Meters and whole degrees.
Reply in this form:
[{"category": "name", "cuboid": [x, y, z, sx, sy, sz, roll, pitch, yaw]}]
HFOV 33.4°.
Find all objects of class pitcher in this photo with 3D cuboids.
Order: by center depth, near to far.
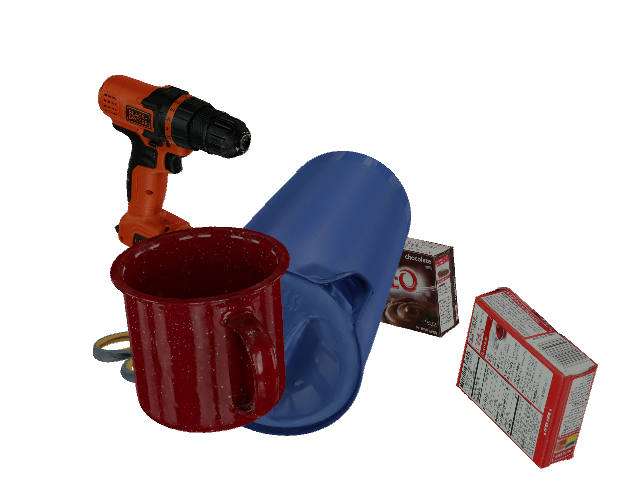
[{"category": "pitcher", "cuboid": [-0.015, 0.029, 0.799, 0.149, 0.145, 0.242, 10, 28, 12]}]

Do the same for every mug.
[{"category": "mug", "cuboid": [-0.054, 0.051, 0.558, 0.093, 0.081, 0.117, -17, 27, -30]}]

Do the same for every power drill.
[{"category": "power drill", "cuboid": [-0.150, -0.066, 1.102, 0.185, 0.188, 0.057, 24, 35, 29]}]

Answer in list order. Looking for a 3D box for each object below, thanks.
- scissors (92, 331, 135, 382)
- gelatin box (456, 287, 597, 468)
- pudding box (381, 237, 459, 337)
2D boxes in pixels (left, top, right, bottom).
[{"category": "scissors", "cuboid": [-0.143, 0.116, 1.159, 0.201, 0.016, 0.096, -5, 29, -23]}, {"category": "gelatin box", "cuboid": [0.125, 0.083, 0.657, 0.030, 0.073, 0.089, -13, 36, -27]}, {"category": "pudding box", "cuboid": [0.087, 0.043, 1.105, 0.114, 0.090, 0.039, 11, 27, 40]}]
